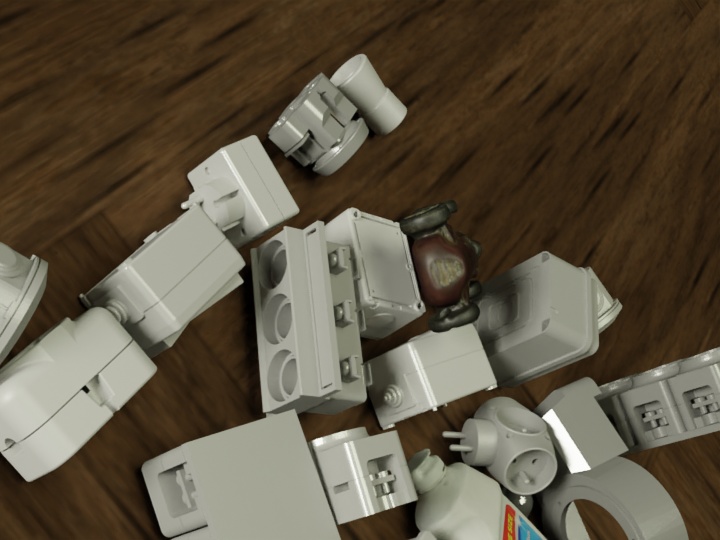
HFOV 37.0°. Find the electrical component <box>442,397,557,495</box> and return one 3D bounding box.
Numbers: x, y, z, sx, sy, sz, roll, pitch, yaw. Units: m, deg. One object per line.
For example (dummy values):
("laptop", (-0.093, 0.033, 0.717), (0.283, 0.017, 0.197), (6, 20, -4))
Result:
("electrical component", (0.105, 0.136, 0.848), (0.079, 0.044, 0.077), (6, 22, -16))

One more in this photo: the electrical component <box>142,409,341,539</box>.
("electrical component", (-0.066, 0.175, 0.669), (0.089, 0.062, 0.150), (-11, 77, -46))

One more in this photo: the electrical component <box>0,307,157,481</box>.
("electrical component", (-0.174, 0.068, 0.628), (0.059, 0.054, 0.095), (52, 43, -10))

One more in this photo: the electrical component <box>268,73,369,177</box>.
("electrical component", (-0.031, -0.112, 0.856), (0.057, 0.058, 0.078), (43, 46, -15))

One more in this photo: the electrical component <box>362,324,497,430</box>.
("electrical component", (0.047, 0.079, 0.826), (0.096, 0.062, 0.061), (-12, 78, -46))

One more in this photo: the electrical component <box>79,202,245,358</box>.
("electrical component", (-0.128, 0.013, 0.694), (0.061, 0.062, 0.096), (51, 44, -10))

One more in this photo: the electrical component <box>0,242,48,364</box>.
("electrical component", (-0.213, 0.020, 0.598), (0.051, 0.080, 0.080), (33, 50, -20))

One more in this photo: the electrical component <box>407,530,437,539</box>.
("electrical component", (0.038, 0.244, 0.742), (0.099, 0.048, 0.099), (52, 44, -10))

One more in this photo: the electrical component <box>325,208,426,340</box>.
("electrical component", (0.000, 0.000, 0.828), (0.062, 0.061, 0.096), (14, 54, -41))

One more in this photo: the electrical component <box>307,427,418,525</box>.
("electrical component", (-0.014, 0.139, 0.716), (0.050, 0.089, 0.055), (-5, 73, -45))

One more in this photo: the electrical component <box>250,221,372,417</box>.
("electrical component", (-0.035, 0.038, 0.757), (0.063, 0.079, 0.121), (12, 61, -38))

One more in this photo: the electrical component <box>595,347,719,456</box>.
("electrical component", (0.281, 0.116, 0.964), (0.089, 0.150, 0.061), (-12, 79, -46))

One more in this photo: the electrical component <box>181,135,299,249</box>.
("electrical component", (-0.096, -0.049, 0.768), (0.077, 0.047, 0.065), (-32, 93, -47))

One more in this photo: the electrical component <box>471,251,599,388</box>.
("electrical component", (0.139, 0.044, 0.895), (0.057, 0.113, 0.078), (25, 54, -29))

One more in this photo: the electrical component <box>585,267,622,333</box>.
("electrical component", (0.192, 0.038, 0.974), (0.051, 0.080, 0.080), (55, 43, 0))

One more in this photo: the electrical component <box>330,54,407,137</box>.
("electrical component", (0.009, -0.147, 0.924), (0.065, 0.044, 0.044), (44, 45, -25))
